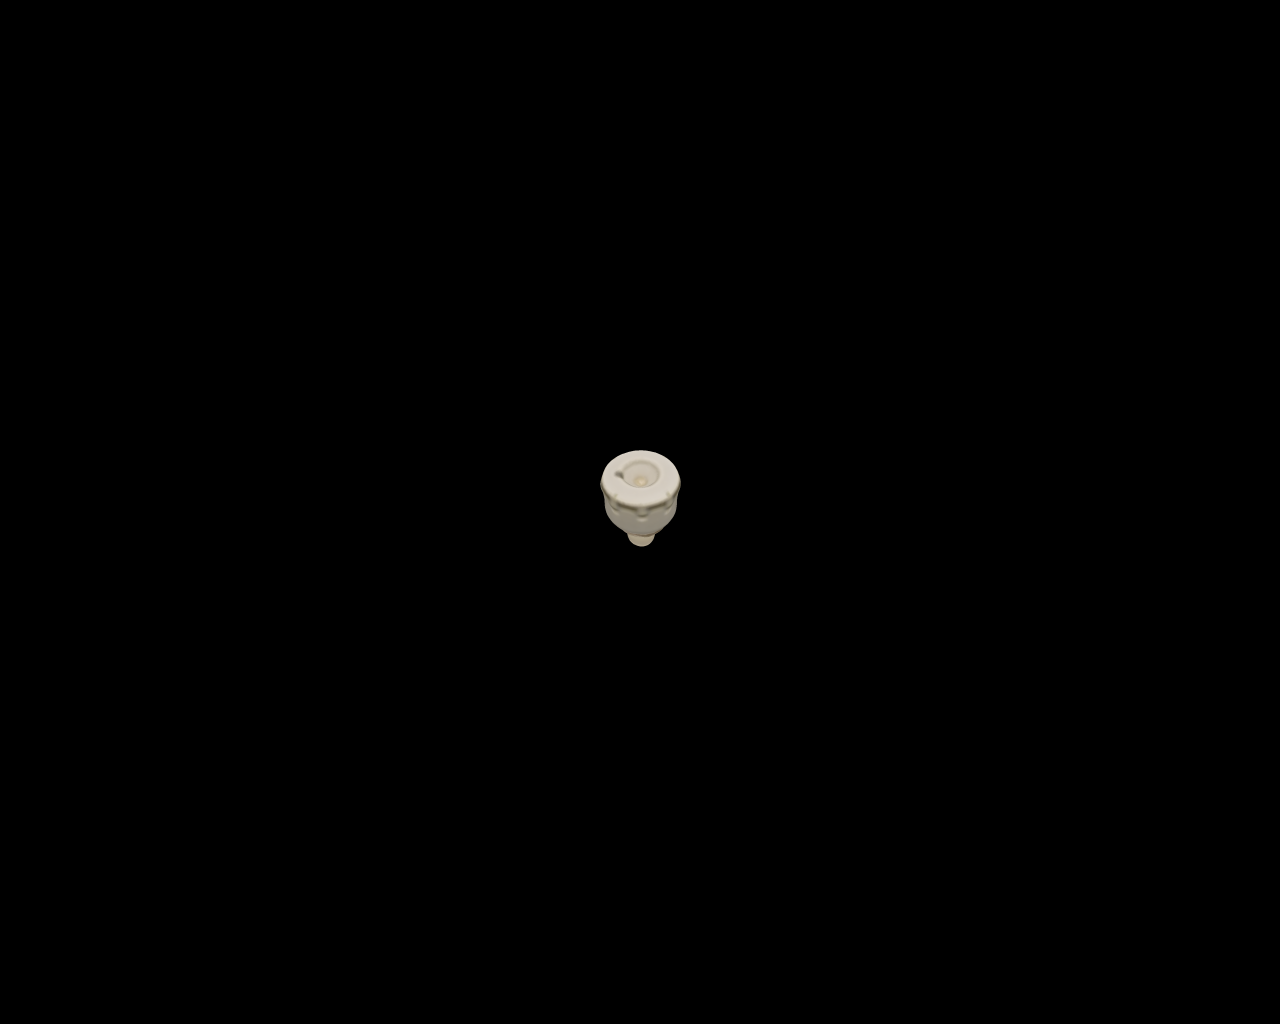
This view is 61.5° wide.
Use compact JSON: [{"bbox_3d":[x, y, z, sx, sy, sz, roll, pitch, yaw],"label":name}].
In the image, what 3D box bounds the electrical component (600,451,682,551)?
[{"bbox_3d":[0.001,-0.003,0.650,0.048,0.048,0.062,0,-42,0],"label":"electrical component"}]
